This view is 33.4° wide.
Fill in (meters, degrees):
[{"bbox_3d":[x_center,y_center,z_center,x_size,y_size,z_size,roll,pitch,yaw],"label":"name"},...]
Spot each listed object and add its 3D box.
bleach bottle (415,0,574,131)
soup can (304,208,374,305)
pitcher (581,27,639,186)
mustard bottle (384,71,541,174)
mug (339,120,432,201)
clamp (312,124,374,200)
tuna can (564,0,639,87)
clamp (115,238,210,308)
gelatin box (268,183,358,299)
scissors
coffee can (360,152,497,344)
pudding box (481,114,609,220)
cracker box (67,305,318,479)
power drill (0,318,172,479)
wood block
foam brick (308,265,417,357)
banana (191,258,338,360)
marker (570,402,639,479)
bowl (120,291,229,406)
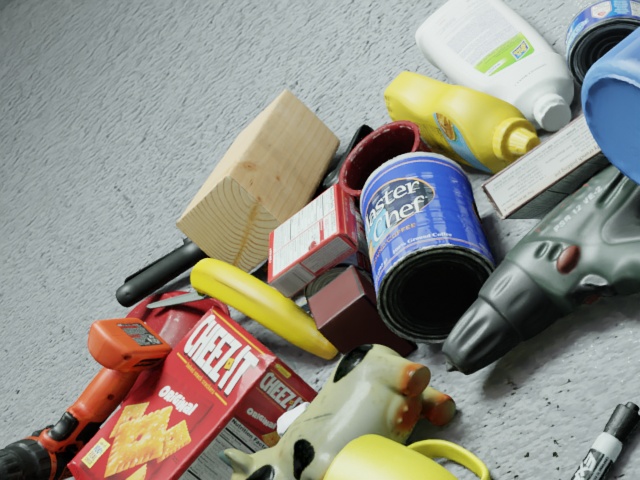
[{"bbox_3d":[0.179,-0.170,1.062,0.103,0.068,0.251,-40,33,12],"label":"bleach bottle"},{"bbox_3d":[0.016,0.019,1.017,0.069,0.068,0.102,-33,32,19],"label":"soup can"},{"bbox_3d":[0.309,-0.130,0.734,0.242,0.145,0.149,-35,16,-16],"label":"pitcher"},{"bbox_3d":[0.140,-0.104,0.992,0.058,0.096,0.192,-47,30,-7],"label":"mustard bottle"},{"bbox_3d":[0.076,-0.059,1.028,0.093,0.081,0.117,-40,31,7],"label":"mug"},{"bbox_3d":[0.031,-0.060,1.120,0.171,0.039,0.120,-57,14,-15],"label":"clamp"},{"bbox_3d":[0.259,-0.169,0.938,0.086,0.086,0.033,-25,37,30],"label":"tuna can"},{"bbox_3d":[-0.141,0.013,1.201,0.210,0.036,0.164,-31,7,2],"label":"clamp"},{"bbox_3d":[-0.006,0.001,0.968,0.089,0.030,0.073,-36,32,24],"label":"gelatin box"},{"bbox_3d":[-0.082,0.061,1.086,0.202,0.016,0.096,-23,42,5],"label":"scissors"},{"bbox_3d":[0.091,0.004,0.909,0.103,0.102,0.140,-33,32,19],"label":"coffee can"},{"bbox_3d":[0.198,-0.060,0.864,0.114,0.089,0.039,-39,70,27],"label":"pudding box"},{"bbox_3d":[-0.123,0.177,0.985,0.213,0.072,0.164,-49,29,-7],"label":"cracker box"},{"bbox_3d":[-0.237,0.164,1.036,0.188,0.057,0.184,-52,-14,10],"label":"power drill"},{"bbox_3d":[-0.059,-0.063,1.133,0.091,0.090,0.206,-39,15,32],"label":"wood block"},{"bbox_3d":[0.036,0.071,0.921,0.051,0.078,0.053,-39,28,10],"label":"foam brick"},{"bbox_3d":[-0.064,0.057,1.017,0.198,0.069,0.037,24,77,40],"label":"banana"},{"bbox_3d":[0.176,0.157,0.702,0.121,0.020,0.020,-53,31,-15],"label":"marker"},{"bbox_3d":[-0.175,0.110,1.152,0.162,0.055,0.162,-31,33,22],"label":"bowl"}]
